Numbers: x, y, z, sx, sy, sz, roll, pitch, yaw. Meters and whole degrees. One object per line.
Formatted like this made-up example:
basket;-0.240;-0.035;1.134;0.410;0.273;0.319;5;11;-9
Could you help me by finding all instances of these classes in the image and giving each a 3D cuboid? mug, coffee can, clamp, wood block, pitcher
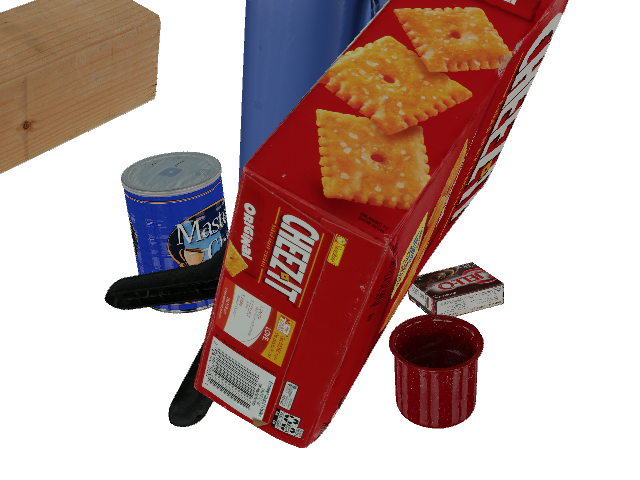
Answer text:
mug;0.123;0.128;1.078;0.093;0.081;0.117;20;39;33
coffee can;-0.147;-0.009;1.119;0.103;0.140;0.103;-4;27;2
clamp;-0.050;0.040;0.688;0.171;0.120;0.039;-29;-28;5
wood block;-0.242;-0.141;0.914;0.090;0.091;0.205;31;42;23
pitcher;-0.002;-0.123;0.905;0.145;0.243;0.149;9;15;11

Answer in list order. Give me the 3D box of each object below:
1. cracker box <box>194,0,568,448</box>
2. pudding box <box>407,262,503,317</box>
cracker box;0.032;-0.028;0.506;0.072;0.213;0.164;30;-39;10
pudding box;0.194;0.073;1.533;0.113;0.039;0.090;-15;23;-17
